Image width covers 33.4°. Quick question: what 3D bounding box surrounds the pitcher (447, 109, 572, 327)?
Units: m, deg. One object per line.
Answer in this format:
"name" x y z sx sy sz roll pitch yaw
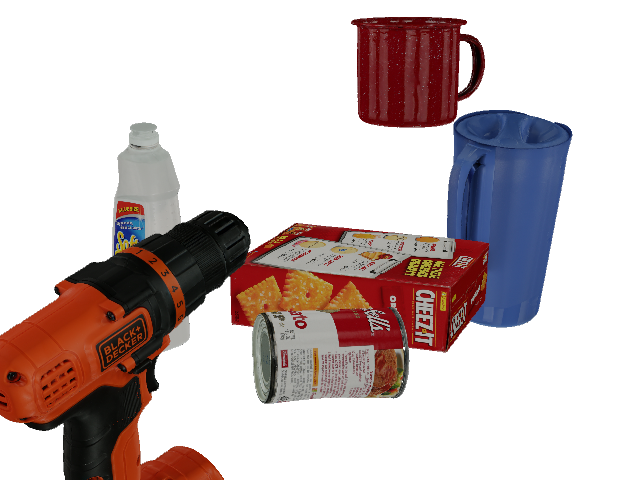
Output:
"pitcher" 0.208 -0.021 1.251 0.149 0.243 0.145 -1 25 -5

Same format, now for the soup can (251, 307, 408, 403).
"soup can" 0.006 0.084 0.783 0.102 0.068 0.069 -1 0 -15

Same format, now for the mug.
"mug" 0.082 -0.139 0.870 0.117 0.081 0.093 -8 17 -25

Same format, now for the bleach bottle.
"bleach bottle" -0.190 -0.007 1.160 0.067 0.251 0.103 -19 32 -36

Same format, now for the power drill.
"power drill" -0.101 0.091 0.619 0.057 0.188 0.184 19 39 36

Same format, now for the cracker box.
"cracker box" 0.042 0.042 1.039 0.214 0.072 0.164 6 17 20
